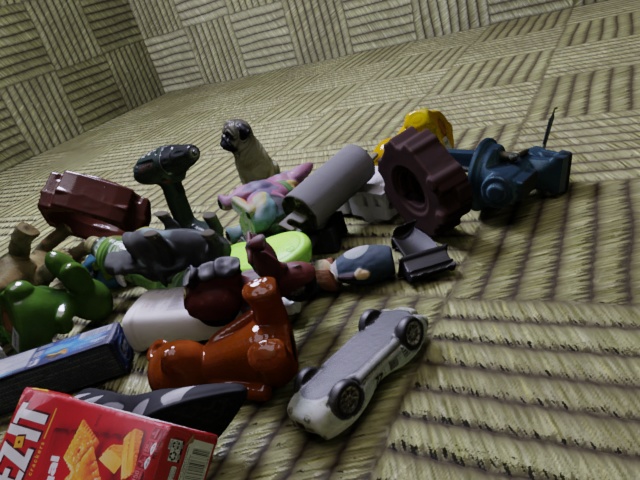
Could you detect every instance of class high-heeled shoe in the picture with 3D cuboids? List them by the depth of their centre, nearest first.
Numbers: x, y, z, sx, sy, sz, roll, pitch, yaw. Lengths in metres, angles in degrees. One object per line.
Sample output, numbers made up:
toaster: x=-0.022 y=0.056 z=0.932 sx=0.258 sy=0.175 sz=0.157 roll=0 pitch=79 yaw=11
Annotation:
high-heeled shoe: x=-0.196 y=0.190 z=0.616 sx=0.249 sy=0.086 sz=0.145 roll=-24 pitch=28 yaw=1

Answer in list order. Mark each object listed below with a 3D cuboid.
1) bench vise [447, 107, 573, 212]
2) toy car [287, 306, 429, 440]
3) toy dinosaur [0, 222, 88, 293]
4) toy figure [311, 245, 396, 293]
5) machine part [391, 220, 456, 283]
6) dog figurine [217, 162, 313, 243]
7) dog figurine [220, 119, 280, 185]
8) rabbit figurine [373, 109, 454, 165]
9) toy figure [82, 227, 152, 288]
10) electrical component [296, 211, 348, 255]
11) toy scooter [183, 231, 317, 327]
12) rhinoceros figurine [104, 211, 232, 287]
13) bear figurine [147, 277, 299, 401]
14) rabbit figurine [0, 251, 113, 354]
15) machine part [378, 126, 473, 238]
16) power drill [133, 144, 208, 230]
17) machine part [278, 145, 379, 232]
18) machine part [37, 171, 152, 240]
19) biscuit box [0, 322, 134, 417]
bench vise: x=0.283 y=-0.125 z=0.902 sx=0.241 sy=0.128 sz=0.224 roll=15 pitch=43 yaw=35
toy car: x=0.047 y=0.139 z=0.604 sx=0.074 sy=0.056 sz=0.202 roll=3 pitch=30 yaw=48
toy dinosaur: x=-0.538 y=0.072 z=0.952 sx=0.198 sy=0.105 sz=0.471 roll=-48 pitch=2 yaw=2
toy figure: x=0.034 y=0.046 z=0.797 sx=0.155 sy=0.058 sz=0.064 roll=-14 pitch=-13 yaw=10
machine part: x=0.144 y=0.017 z=0.805 sx=0.084 sy=0.039 sz=0.139 roll=-22 pitch=27 yaw=2
dog figurine: x=-0.078 y=-0.074 z=1.048 sx=0.219 sy=0.108 sz=0.192 roll=-29 pitch=27 yaw=-28
dog figurine: x=-0.160 y=-0.203 z=1.252 sx=0.121 sy=0.190 sz=0.172 roll=-19 pitch=24 yaw=-3
rabbit figurine: x=0.188 y=-0.208 z=1.143 sx=0.173 sy=0.121 sz=0.162 roll=-25 pitch=17 yaw=31
toy figure: x=-0.380 y=0.038 z=1.025 sx=0.180 sy=0.089 sz=0.082 roll=-19 pitch=34 yaw=-7
electrical component: x=-0.002 y=-0.003 z=0.920 sx=0.075 sy=0.047 sz=0.119 roll=-9 pitch=28 yaw=19
toy scooter: x=-0.101 y=0.046 z=0.688 sx=0.184 sy=0.135 sz=0.075 roll=-13 pitch=54 yaw=4
rhinoceros figurine: x=-0.232 y=0.017 z=0.825 sx=0.190 sy=0.111 sz=0.073 roll=-7 pitch=37 yaw=-5
bear figurine: x=-0.129 y=0.135 z=0.640 sx=0.196 sy=0.131 sz=0.120 roll=-9 pitch=54 yaw=2
rabbit figurine: x=-0.425 y=0.099 z=0.877 sx=0.121 sy=0.159 sz=0.170 roll=20 pitch=23 yaw=35
machine part: x=0.159 y=-0.087 z=0.845 sx=0.056 sy=0.179 sz=0.180 roll=-30 pitch=28 yaw=-16
power drill: x=-0.286 y=-0.095 z=1.102 sx=0.232 sy=0.207 sz=0.086 roll=5 pitch=40 yaw=43
machine part: x=0.017 y=-0.090 z=0.920 sx=0.079 sy=0.079 sz=0.243 roll=12 pitch=45 yaw=45
machine part: x=-0.455 y=-0.058 z=1.104 sx=0.201 sy=0.201 sz=0.087 roll=133 pitch=152 yaw=-67
biscuit box: x=-0.375 y=0.184 z=0.767 sx=0.203 sy=0.062 sz=0.059 roll=-18 pitch=25 yaw=-2
